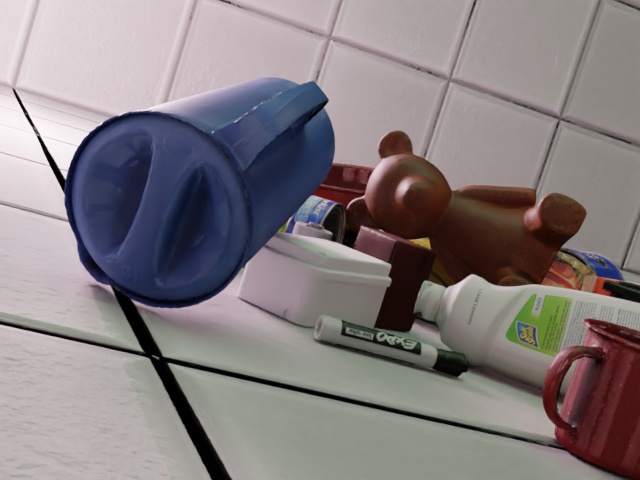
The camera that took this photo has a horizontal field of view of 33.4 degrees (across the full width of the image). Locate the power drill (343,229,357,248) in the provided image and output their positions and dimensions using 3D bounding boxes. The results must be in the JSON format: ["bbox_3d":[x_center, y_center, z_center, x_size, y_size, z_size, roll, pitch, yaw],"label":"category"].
[{"bbox_3d":[0.105,0.022,1.301,0.187,0.057,0.184,17,9,-15],"label":"power drill"}]

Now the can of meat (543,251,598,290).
[{"bbox_3d":[0.241,0.053,1.166,0.102,0.084,0.057,31,-5,27],"label":"can of meat"}]

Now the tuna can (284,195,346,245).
[{"bbox_3d":[-0.007,0.001,1.017,0.034,0.086,0.086,18,6,17],"label":"tuna can"}]

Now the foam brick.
[{"bbox_3d":[0.058,0.035,0.939,0.052,0.078,0.051,15,5,-40],"label":"foam brick"}]

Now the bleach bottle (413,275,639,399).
[{"bbox_3d":[0.202,0.079,0.869,0.251,0.102,0.068,18,-36,10],"label":"bleach bottle"}]

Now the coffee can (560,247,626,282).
[{"bbox_3d":[0.295,0.062,1.259,0.103,0.103,0.140,21,7,29],"label":"coffee can"}]

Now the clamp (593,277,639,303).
[{"bbox_3d":[0.321,0.066,0.926,0.171,0.039,0.120,10,2,-19],"label":"clamp"}]

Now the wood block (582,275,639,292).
[{"bbox_3d":[0.358,0.095,1.167,0.091,0.090,0.205,13,3,34],"label":"wood block"}]

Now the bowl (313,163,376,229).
[{"bbox_3d":[0.036,-0.050,1.265,0.162,0.055,0.162,6,14,-2],"label":"bowl"}]

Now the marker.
[{"bbox_3d":[0.055,0.080,0.792,0.121,0.020,0.020,17,6,-14],"label":"marker"}]

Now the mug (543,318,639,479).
[{"bbox_3d":[0.191,0.102,0.682,0.117,0.081,0.093,14,7,-28],"label":"mug"}]

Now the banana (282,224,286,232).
[{"bbox_3d":[-0.017,-0.008,1.251,0.069,0.037,0.198,43,2,-2],"label":"banana"}]

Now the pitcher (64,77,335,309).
[{"bbox_3d":[-0.064,-0.056,0.785,0.149,0.145,0.242,9,20,16],"label":"pitcher"}]
